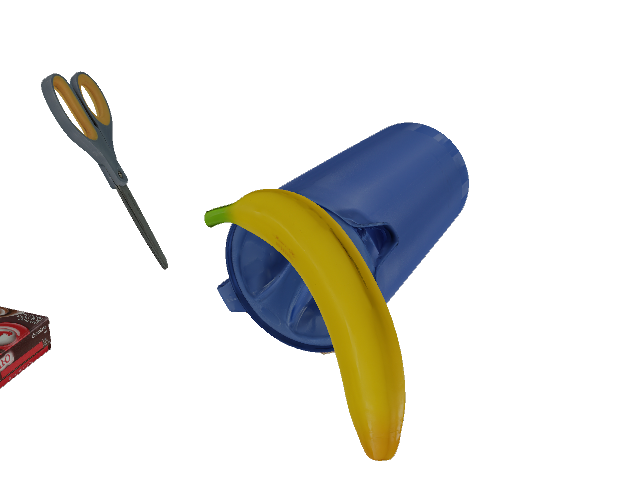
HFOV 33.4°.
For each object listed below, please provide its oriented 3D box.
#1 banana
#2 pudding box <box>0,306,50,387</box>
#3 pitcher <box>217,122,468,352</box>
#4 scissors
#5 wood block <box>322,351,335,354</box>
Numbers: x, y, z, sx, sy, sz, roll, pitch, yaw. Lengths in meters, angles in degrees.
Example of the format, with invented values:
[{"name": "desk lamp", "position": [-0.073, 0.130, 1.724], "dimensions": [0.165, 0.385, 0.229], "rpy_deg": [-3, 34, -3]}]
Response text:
[{"name": "banana", "position": [0.004, 0.034, 0.637], "dimensions": [0.037, 0.198, 0.070], "rpy_deg": [-4, -40, -48]}, {"name": "pudding box", "position": [-0.312, 0.092, 0.949], "dimensions": [0.114, 0.039, 0.090], "rpy_deg": [8, 24, 20]}, {"name": "pitcher", "position": [0.027, -0.013, 0.911], "dimensions": [0.149, 0.145, 0.242], "rpy_deg": [24, 32, 19]}, {"name": "scissors", "position": [-0.189, -0.074, 0.988], "dimensions": [0.016, 0.201, 0.096], "rpy_deg": [-23, 28, 19]}, {"name": "wood block", "position": [-0.020, 0.058, 1.289], "dimensions": [0.090, 0.090, 0.206], "rpy_deg": [-7, 18, -35]}]
